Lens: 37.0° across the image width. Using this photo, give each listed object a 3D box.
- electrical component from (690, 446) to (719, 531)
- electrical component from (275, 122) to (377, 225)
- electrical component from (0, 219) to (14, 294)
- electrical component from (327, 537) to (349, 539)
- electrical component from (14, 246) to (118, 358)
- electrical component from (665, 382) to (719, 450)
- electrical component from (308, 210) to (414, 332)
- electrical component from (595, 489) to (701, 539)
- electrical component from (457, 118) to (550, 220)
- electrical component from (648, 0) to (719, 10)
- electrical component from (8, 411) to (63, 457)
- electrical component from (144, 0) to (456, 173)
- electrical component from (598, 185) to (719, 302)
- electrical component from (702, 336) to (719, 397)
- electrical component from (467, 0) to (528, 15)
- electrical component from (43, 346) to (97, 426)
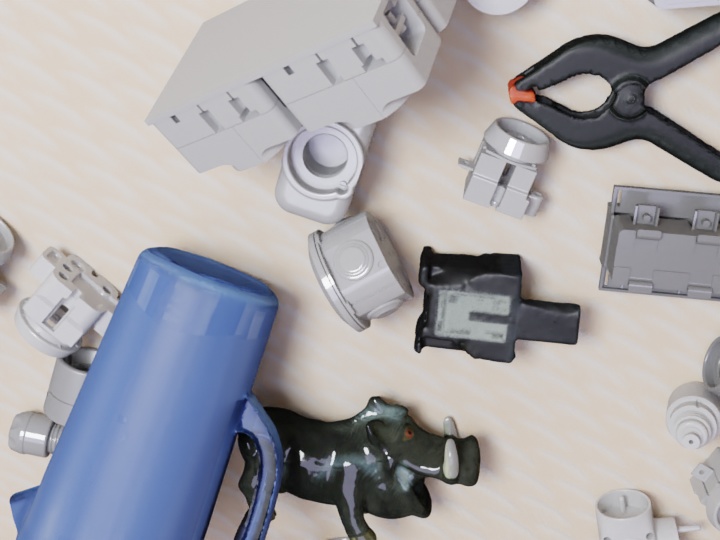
[{"bbox_3d":[0.286,0.172,0.822,0.066,0.055,0.048,30,111,-5],"label":"electrical component"},{"bbox_3d":[-0.023,-0.084,0.757,0.054,0.059,0.095,18,111,-1],"label":"electrical component"},{"bbox_3d":[-0.300,-0.012,0.815,0.078,0.058,0.057,40,112,-9],"label":"electrical component"},{"bbox_3d":[-0.013,0.252,0.882,0.048,0.066,0.055,-5,90,8],"label":"electrical component"},{"bbox_3d":[-0.226,0.030,0.823,0.078,0.058,0.057,41,106,-10],"label":"electrical component"},{"bbox_3d":[0.247,0.112,0.796,0.040,0.078,0.040,5,106,18],"label":"electrical component"},{"bbox_3d":[0.000,0.000,0.777,0.051,0.080,0.080,-28,105,10],"label":"electrical component"},{"bbox_3d":[0.230,0.216,0.850,0.079,0.044,0.077,-8,109,9],"label":"electrical component"},{"bbox_3d":[0.104,-0.073,0.756,0.066,0.048,0.055,20,119,-2],"label":"electrical component"},{"bbox_3d":[0.210,-0.215,0.686,0.050,0.055,0.089,-3,110,7],"label":"electrical component"},{"bbox_3d":[-0.253,0.136,0.877,0.061,0.035,0.035,12,111,-1],"label":"electrical component"},{"bbox_3d":[-0.034,-0.134,0.679,0.186,0.105,0.060,-15,130,36],"label":"electrical component"},{"bbox_3d":[0.236,-0.013,0.755,0.121,0.063,0.078,5,111,4],"label":"electrical component"},{"bbox_3d":[0.288,0.075,0.792,0.055,0.048,0.066,14,111,-8],"label":"electrical component"},{"bbox_3d":[0.096,-0.231,0.680,0.052,0.073,0.138,8,111,-4],"label":"electrical component"},{"bbox_3d":[-0.217,0.092,0.847,0.055,0.055,0.047,16,108,0],"label":"electrical component"}]
